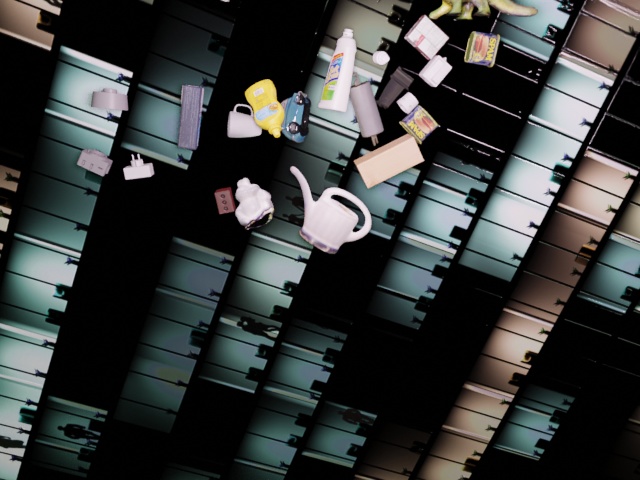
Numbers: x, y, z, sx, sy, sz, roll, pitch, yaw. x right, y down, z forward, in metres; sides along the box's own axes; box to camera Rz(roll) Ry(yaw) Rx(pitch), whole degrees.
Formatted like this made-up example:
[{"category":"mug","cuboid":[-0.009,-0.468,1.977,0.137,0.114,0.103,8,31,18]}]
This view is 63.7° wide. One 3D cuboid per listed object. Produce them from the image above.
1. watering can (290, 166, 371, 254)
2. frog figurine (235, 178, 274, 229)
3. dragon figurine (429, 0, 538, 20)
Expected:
[{"category":"watering can","cuboid":[0.005,-0.088,1.754,0.346,0.105,0.222,30,103,-12]},{"category":"frog figurine","cuboid":[-0.233,-0.124,1.743,0.136,0.122,0.161,-41,70,17]},{"category":"dragon figurine","cuboid":[0.458,-0.798,1.574,0.410,0.123,0.241,0,98,2]}]
